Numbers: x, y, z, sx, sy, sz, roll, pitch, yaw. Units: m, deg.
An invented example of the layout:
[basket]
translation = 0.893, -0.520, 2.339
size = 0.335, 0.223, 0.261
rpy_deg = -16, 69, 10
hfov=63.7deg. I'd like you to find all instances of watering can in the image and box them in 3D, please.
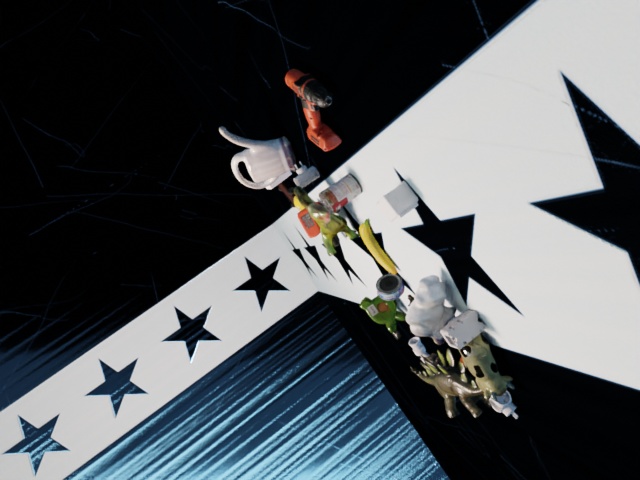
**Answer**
[watering can]
translation = -0.201, -0.291, 1.751
size = 0.224, 0.106, 0.340
rpy_deg = -20, -31, -1

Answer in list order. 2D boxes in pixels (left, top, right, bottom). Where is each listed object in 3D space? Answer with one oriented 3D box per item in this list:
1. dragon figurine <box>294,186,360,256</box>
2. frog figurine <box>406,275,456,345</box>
[dragon figurine]
translation = 0.005, -0.084, 1.667
size = 0.122, 0.241, 0.413
rpy_deg = -37, 11, 1
[frog figurine]
translation = 0.265, 0.161, 1.286
size = 0.139, 0.157, 0.123
rpy_deg = -43, 28, -20
